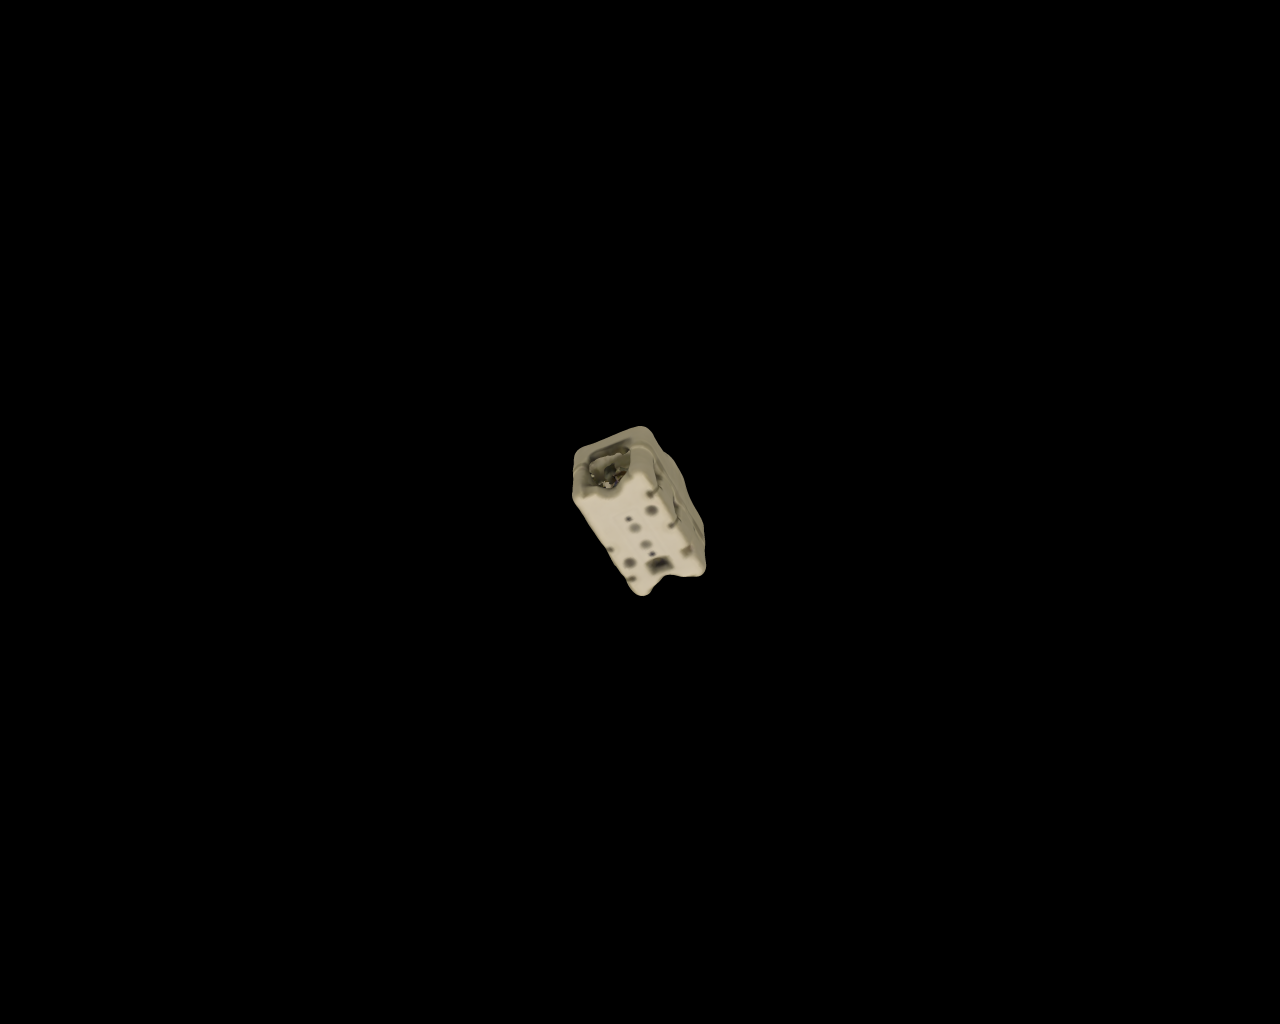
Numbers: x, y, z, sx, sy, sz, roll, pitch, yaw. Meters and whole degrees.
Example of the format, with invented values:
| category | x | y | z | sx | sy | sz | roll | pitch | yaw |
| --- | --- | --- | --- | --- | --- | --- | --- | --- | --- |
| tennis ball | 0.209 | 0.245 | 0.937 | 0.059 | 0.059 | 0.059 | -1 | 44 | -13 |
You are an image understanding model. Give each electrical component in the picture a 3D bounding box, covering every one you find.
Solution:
| category | x | y | z | sx | sy | sz | roll | pitch | yaw |
| --- | --- | --- | --- | --- | --- | --- | --- | --- | --- |
| electrical component | 0.001 | -0.003 | 0.650 | 0.050 | 0.089 | 0.056 | -21 | 36 | 16 |
